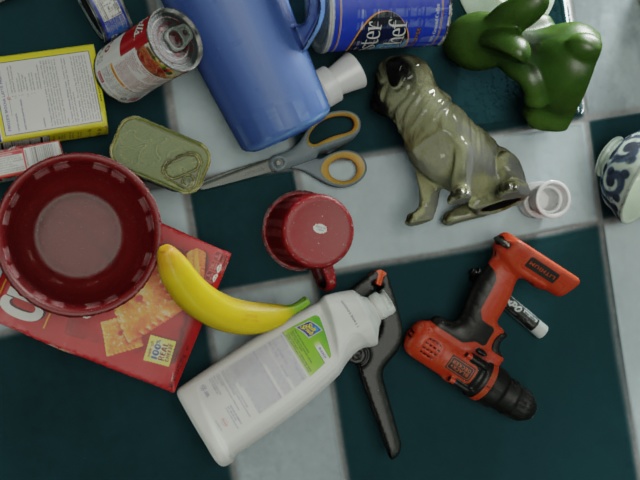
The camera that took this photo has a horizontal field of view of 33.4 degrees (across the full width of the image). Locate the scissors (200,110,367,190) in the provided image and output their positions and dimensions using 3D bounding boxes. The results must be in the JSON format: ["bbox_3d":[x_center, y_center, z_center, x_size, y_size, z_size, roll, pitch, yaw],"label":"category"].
[{"bbox_3d":[-0.032,-0.074,1.207,0.201,0.016,0.096,-33,98,-11],"label":"scissors"}]

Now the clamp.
[{"bbox_3d":[0.029,0.133,1.215,0.164,0.036,0.210,11,85,-7],"label":"clamp"}]

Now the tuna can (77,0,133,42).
[{"bbox_3d":[-0.231,-0.251,1.118,0.033,0.086,0.086,-30,98,-11],"label":"tuna can"}]

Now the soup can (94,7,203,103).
[{"bbox_3d":[-0.178,-0.188,1.098,0.068,0.102,0.068,17,64,-40],"label":"soup can"}]

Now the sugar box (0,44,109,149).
[{"bbox_3d":[-0.316,-0.144,1.115,0.176,0.048,0.093,-10,83,-11],"label":"sugar box"}]

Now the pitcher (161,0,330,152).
[{"bbox_3d":[-0.075,-0.226,1.133,0.144,0.149,0.243,-30,101,-24],"label":"pitcher"}]

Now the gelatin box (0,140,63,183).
[{"bbox_3d":[-0.311,-0.080,1.107,0.089,0.073,0.030,-13,93,-13],"label":"gelatin box"}]

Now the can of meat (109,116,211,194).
[{"bbox_3d":[-0.173,-0.088,1.136,0.102,0.084,0.057,22,85,-14],"label":"can of meat"}]

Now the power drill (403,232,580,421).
[{"bbox_3d":[0.216,0.101,1.236,0.184,0.057,0.188,33,94,-14],"label":"power drill"}]

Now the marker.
[{"bbox_3d":[0.223,0.074,1.273,0.121,0.020,0.020,40,82,-12],"label":"marker"}]

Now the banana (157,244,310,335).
[{"bbox_3d":[-0.101,0.060,1.105,0.197,0.037,0.070,23,100,-40],"label":"banana"}]

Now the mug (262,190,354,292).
[{"bbox_3d":[-0.008,0.001,1.181,0.093,0.082,0.117,-17,95,-14],"label":"mug"}]

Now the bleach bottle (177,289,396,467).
[{"bbox_3d":[-0.026,0.138,1.165,0.250,0.068,0.102,-31,80,-4],"label":"bleach bottle"}]

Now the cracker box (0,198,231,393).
[{"bbox_3d":[-0.222,0.046,1.132,0.213,0.072,0.164,24,84,-13],"label":"cracker box"}]

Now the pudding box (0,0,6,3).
[{"bbox_3d":[-0.325,-0.316,1.116,0.090,0.039,0.113,-26,97,-12],"label":"pudding box"}]

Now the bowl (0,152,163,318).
[{"bbox_3d":[-0.240,-0.005,1.062,0.162,0.055,0.162,0,90,-13],"label":"bowl"}]

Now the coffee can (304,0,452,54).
[{"bbox_3d":[0.063,-0.262,1.183,0.140,0.103,0.103,-6,92,-14],"label":"coffee can"}]
